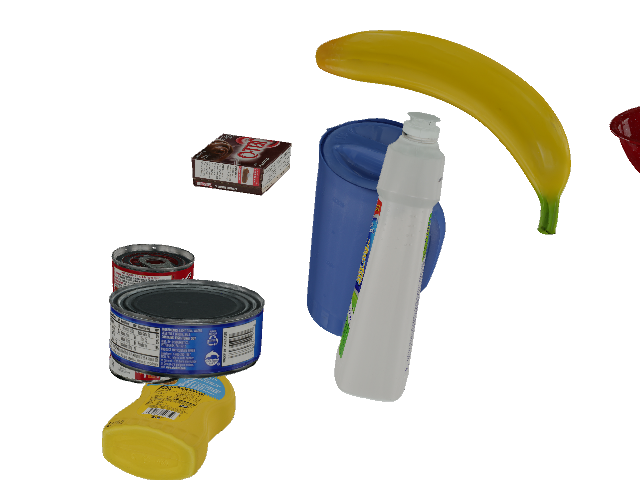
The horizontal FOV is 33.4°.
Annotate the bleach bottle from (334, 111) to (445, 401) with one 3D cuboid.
[{"bbox_3d":[0.066,0.010,0.940,0.068,0.251,0.102,11,19,2],"label":"bleach bottle"}]

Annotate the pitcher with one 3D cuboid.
[{"bbox_3d":[0.056,0.000,1.198,0.145,0.243,0.149,10,40,1],"label":"pitcher"}]

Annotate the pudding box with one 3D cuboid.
[{"bbox_3d":[-0.093,-0.092,1.271,0.090,0.039,0.113,8,25,13],"label":"pudding box"}]

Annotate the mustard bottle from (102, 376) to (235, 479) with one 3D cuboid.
[{"bbox_3d":[-0.138,0.169,1.074,0.096,0.058,0.191,7,20,12],"label":"mustard bottle"}]

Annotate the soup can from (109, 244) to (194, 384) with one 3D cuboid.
[{"bbox_3d":[-0.142,0.061,0.892,0.068,0.102,0.068,5,15,-2],"label":"soup can"}]

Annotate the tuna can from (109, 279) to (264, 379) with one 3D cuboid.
[{"bbox_3d":[-0.075,0.048,0.595,0.086,0.034,0.086,3,12,-1],"label":"tuna can"}]

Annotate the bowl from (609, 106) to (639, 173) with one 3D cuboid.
[{"bbox_3d":[0.346,-0.082,0.971,0.162,0.055,0.162,-5,22,2],"label":"bowl"}]

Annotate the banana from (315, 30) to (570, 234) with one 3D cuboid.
[{"bbox_3d":[0.087,-0.088,0.675,0.198,0.069,0.037,39,-2,18],"label":"banana"}]
